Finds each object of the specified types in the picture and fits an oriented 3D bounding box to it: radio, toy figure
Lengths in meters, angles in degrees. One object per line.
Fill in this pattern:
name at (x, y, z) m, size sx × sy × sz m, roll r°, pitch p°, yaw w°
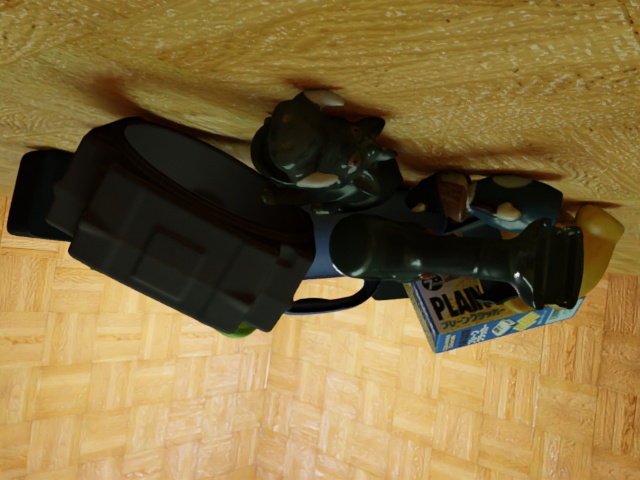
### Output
radio at (-0.355, -0.057, 0.849) m, size 0.073 × 0.131 × 0.229 m, roll 6°, pitch 178°, yaw 35°
toy figure at (0.166, -0.042, 0.559) m, size 0.155 × 0.057 × 0.064 m, roll 11°, pitch 174°, yaw 18°

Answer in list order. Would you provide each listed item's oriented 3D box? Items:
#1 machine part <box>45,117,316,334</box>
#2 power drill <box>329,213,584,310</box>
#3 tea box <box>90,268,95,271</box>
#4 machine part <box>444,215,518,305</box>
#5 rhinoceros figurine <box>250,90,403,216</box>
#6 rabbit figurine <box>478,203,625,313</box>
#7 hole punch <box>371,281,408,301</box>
machine part at (-0.105, -0.022, 0.466) m, size 0.201 × 0.087 × 0.201 m, roll 29°, pitch -166°, yaw -11°
power drill at (0.137, 0.014, 0.521) m, size 0.208 × 0.086 × 0.232 m, roll 13°, pitch -177°, yaw 43°
tea box at (-0.283, -0.030, 0.828) m, size 0.068 × 0.169 × 0.098 m, roll 7°, pitch 179°, yaw 32°
machine part at (0.188, 0.007, 0.628) m, size 0.039 × 0.139 × 0.084 m, roll -15°, pitch 172°, yaw -28°
rhinoceros figurine at (0.009, -0.059, 0.426) m, size 0.112 × 0.073 × 0.190 m, roll 7°, pitch 178°, yaw 25°
rabbit figurine at (0.262, 0.009, 0.686) m, size 0.173 × 0.162 × 0.122 m, roll 26°, pitch -176°, yaw -16°
hole punch at (0.135, 0.032, 0.924) m, size 0.142 × 0.115 × 0.092 m, roll -1°, pitch -138°, yaw -2°
